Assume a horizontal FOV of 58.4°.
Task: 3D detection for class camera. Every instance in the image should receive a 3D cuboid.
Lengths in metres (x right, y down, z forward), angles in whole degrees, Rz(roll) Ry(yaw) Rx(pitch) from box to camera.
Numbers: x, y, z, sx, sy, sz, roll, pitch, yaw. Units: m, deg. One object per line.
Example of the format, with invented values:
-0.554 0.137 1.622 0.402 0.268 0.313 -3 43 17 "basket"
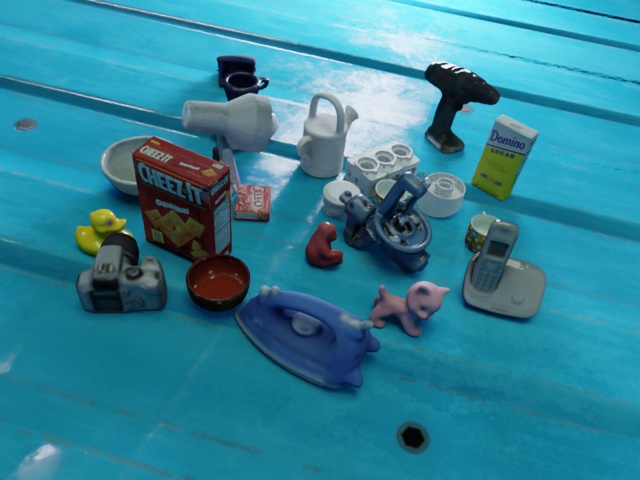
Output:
-0.345 0.047 1.012 0.143 0.101 0.136 -1 46 -8 "camera"

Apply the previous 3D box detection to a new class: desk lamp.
-0.204 -0.201 1.194 0.203 0.213 0.117 -12 48 -18 "desk lamp"

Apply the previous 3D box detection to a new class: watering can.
0.015 -0.247 1.283 0.100 0.194 0.173 20 47 12 "watering can"

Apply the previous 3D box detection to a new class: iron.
-0.029 0.135 0.941 0.257 0.141 0.119 21 47 13 "iron"

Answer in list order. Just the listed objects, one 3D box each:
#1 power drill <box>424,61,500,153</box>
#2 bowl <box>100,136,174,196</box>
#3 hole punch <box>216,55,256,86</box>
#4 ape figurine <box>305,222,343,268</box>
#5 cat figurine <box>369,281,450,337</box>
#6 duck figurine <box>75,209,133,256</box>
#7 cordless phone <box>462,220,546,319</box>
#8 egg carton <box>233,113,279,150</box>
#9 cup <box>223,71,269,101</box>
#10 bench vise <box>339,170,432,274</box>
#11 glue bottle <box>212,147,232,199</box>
0.329 -0.321 1.388 0.076 0.208 0.229 -19 51 -24 "power drill"
-0.373 -0.145 1.214 0.167 0.075 0.167 4 45 -4 "bowl"
-0.226 -0.473 1.544 0.109 0.091 0.101 1 46 -7 "hole punch"
0.010 0.004 1.109 0.076 0.092 0.077 -5 47 -12 "ape figurine"
0.159 0.108 1.010 0.127 0.118 0.067 12 46 4 "cat figurine"
-0.410 -0.021 1.080 0.104 0.086 0.077 3 46 -4 "duck figurine"
0.348 0.051 1.044 0.147 0.185 0.094 12 46 5 "cordless phone"
-0.179 -0.275 1.371 0.151 0.069 0.107 -26 54 -29 "egg carton"
-0.184 -0.363 1.439 0.118 0.095 0.091 -17 50 -23 "cup"
0.125 -0.050 1.087 0.207 0.220 0.121 17 46 9 "bench vise"
-0.203 -0.114 1.138 0.037 0.173 0.078 13 46 6 "glue bottle"
